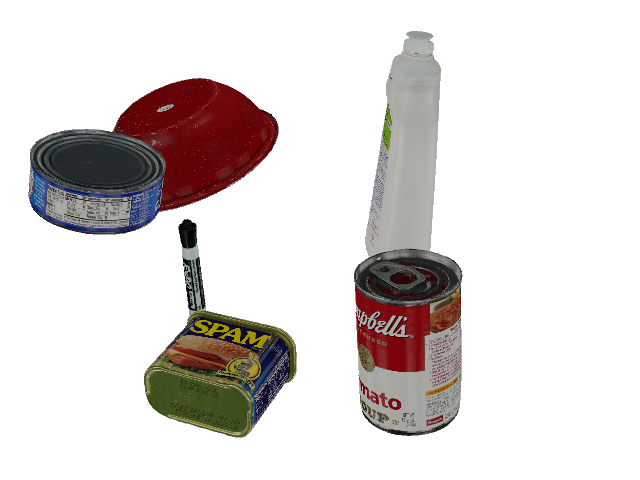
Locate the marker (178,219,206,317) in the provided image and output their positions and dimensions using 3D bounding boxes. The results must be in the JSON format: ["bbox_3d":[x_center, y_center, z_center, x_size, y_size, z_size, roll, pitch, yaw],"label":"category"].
[{"bbox_3d":[-0.135,0.032,1.123,0.020,0.121,0.020,-2,31,1],"label":"marker"}]

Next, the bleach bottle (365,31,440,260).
[{"bbox_3d":[0.094,-0.095,1.139,0.068,0.251,0.102,0,26,-9],"label":"bleach bottle"}]

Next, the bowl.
[{"bbox_3d":[-0.120,-0.091,0.902,0.162,0.055,0.162,-16,32,10],"label":"bowl"}]

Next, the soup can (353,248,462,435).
[{"bbox_3d":[0.057,0.065,0.689,0.068,0.102,0.068,-3,27,1],"label":"soup can"}]

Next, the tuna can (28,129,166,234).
[{"bbox_3d":[-0.144,-0.038,0.687,0.086,0.034,0.086,9,29,-5],"label":"tuna can"}]

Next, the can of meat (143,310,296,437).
[{"bbox_3d":[-0.082,0.109,0.874,0.102,0.057,0.083,12,32,19],"label":"can of meat"}]
